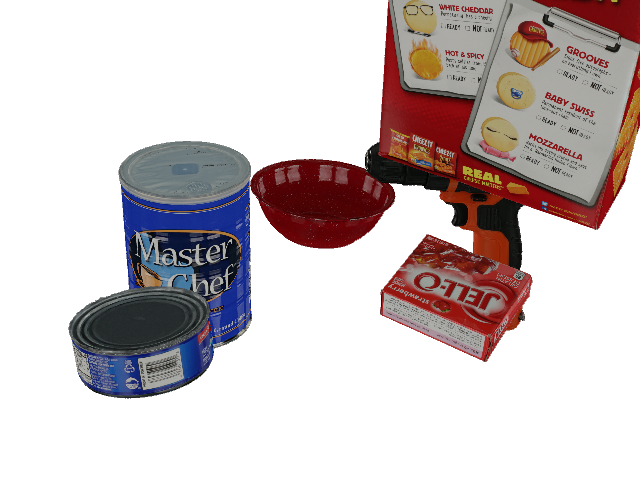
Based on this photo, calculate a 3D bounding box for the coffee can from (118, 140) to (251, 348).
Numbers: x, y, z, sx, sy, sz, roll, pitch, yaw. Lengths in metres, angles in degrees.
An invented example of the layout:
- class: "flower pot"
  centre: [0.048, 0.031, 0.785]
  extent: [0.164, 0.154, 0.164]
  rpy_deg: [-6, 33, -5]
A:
- class: "coffee can"
  centre: [-0.107, 0.004, 0.864]
  extent: [0.103, 0.140, 0.103]
  rpy_deg: [1, 29, -1]

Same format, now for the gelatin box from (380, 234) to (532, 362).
- class: "gelatin box"
  centre: [0.099, 0.040, 0.781]
  extent: [0.089, 0.030, 0.073]
  rpy_deg: [23, 47, 23]

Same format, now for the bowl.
- class: "bowl"
  centre: [0.000, -0.036, 1.190]
  extent: [0.162, 0.055, 0.162]
  rpy_deg: [5, 27, -3]

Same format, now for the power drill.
- class: "power drill"
  centre: [0.129, -0.008, 0.993]
  extent: [0.184, 0.188, 0.057]
  rpy_deg: [2, 25, -2]

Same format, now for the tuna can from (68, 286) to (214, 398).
- class: "tuna can"
  centre: [-0.109, 0.062, 0.655]
  extent: [0.086, 0.034, 0.086]
  rpy_deg: [-4, 23, 2]

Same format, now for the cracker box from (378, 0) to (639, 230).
- class: "cracker box"
  centre: [0.128, -0.129, 0.676]
  extent: [0.164, 0.214, 0.072]
  rpy_deg: [21, 46, 21]
